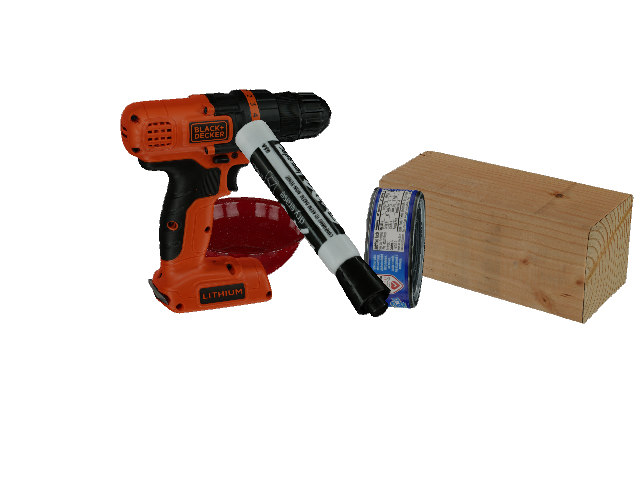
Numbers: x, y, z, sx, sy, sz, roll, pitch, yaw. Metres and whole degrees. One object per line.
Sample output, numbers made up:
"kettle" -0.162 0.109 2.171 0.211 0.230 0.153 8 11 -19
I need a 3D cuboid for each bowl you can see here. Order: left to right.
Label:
"bowl" -0.095 0.003 1.315 0.162 0.055 0.162 2 26 -1

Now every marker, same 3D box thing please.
"marker" -0.004 -0.011 0.522 0.020 0.121 0.020 -29 -26 -16

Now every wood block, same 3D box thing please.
"wood block" 0.162 -0.009 0.961 0.206 0.090 0.090 16 32 34

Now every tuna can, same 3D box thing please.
"tuna can" 0.054 0.006 0.760 0.034 0.086 0.086 4 1 11

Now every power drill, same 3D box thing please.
"power drill" -0.079 -0.037 0.924 0.184 0.188 0.057 -7 21 -22
